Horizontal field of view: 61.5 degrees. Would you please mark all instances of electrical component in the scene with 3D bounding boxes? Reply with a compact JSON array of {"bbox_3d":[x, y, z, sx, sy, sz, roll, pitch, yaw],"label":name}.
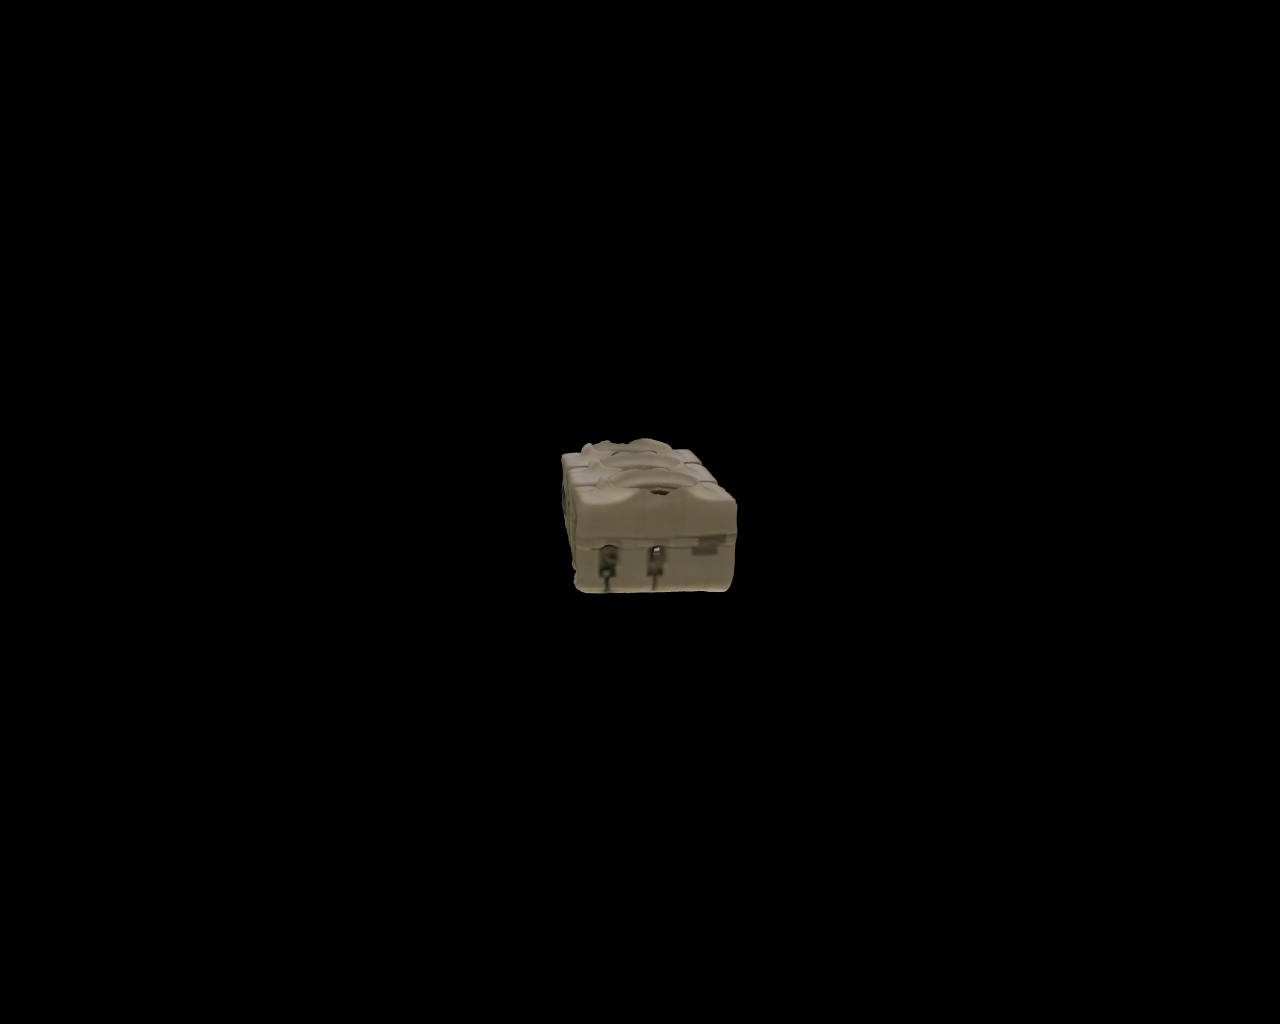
[{"bbox_3d":[0.001,-0.003,0.650,0.089,0.061,0.150,-2,14,-7],"label":"electrical component"}]
